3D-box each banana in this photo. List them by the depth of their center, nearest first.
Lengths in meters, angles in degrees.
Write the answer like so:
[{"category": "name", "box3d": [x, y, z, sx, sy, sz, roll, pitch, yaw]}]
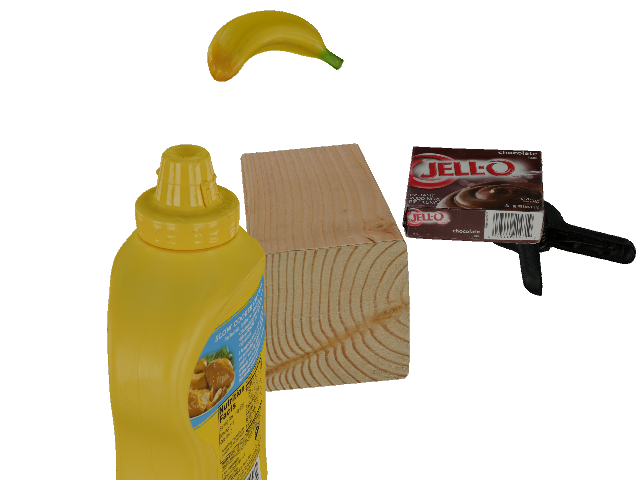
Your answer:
[{"category": "banana", "box3d": [-0.050, -0.181, 0.978, 0.070, 0.037, 0.197, 41, 32, 19]}]

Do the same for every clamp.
[{"category": "clamp", "box3d": [0.228, -0.006, 1.065, 0.120, 0.039, 0.171, -8, 33, -15]}]

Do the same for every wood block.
[{"category": "wood block", "box3d": [-0.003, 0.009, 0.707, 0.090, 0.090, 0.206, -5, 21, -4]}]

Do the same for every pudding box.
[{"category": "pudding box", "box3d": [0.129, -0.039, 0.891, 0.113, 0.039, 0.090, 4, 39, 7]}]

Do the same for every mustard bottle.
[{"category": "mustard bottle", "box3d": [-0.054, 0.052, 0.450, 0.058, 0.192, 0.096, 11, 28, 17]}]
